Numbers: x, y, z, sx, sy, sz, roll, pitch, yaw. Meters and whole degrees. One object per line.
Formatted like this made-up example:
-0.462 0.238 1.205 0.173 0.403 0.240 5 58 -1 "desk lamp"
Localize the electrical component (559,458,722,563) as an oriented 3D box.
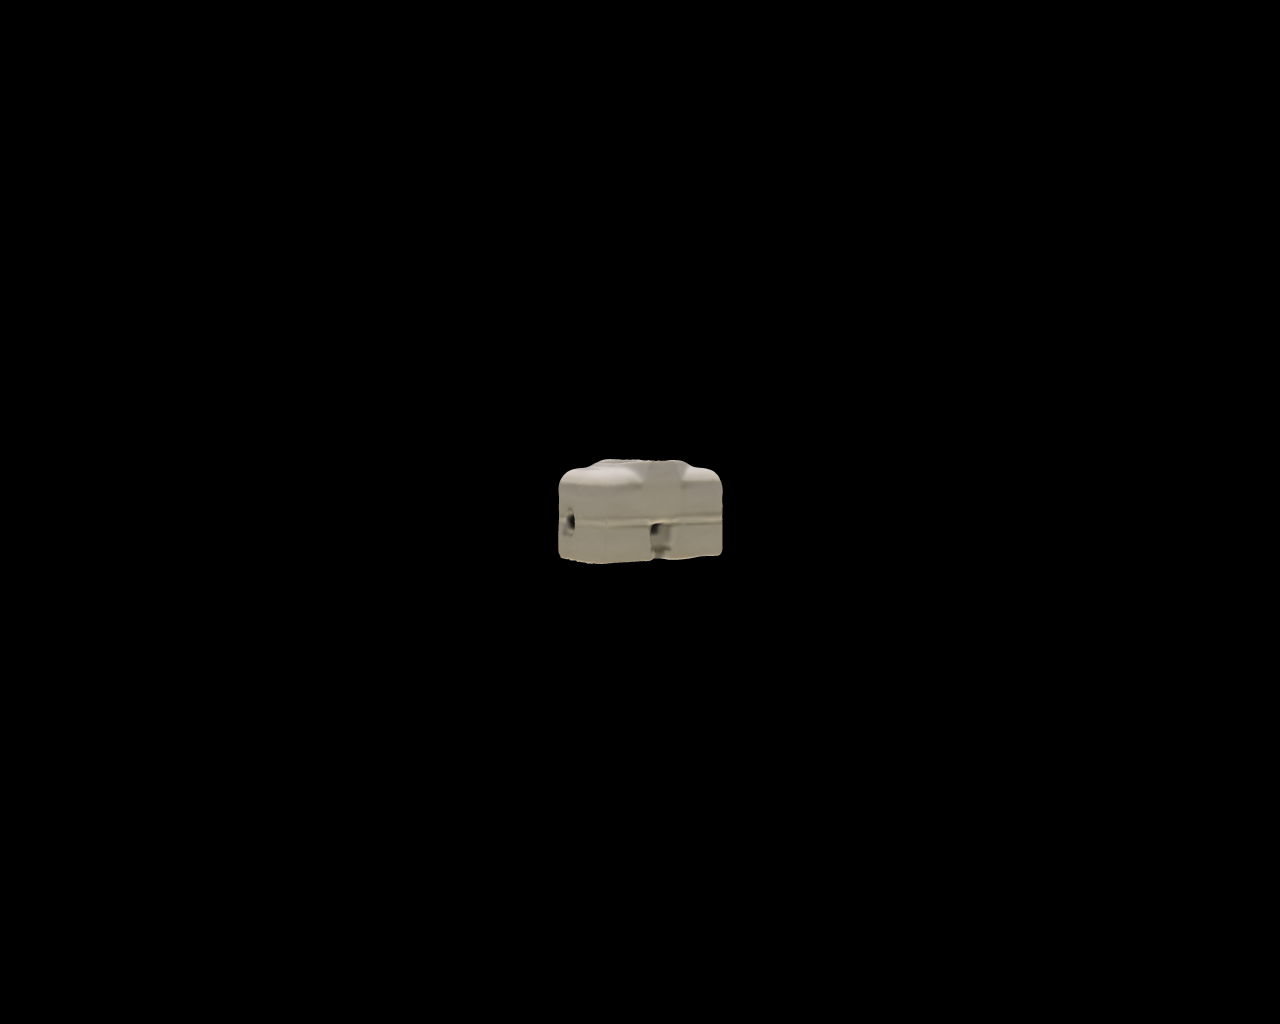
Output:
0.001 -0.003 0.650 0.095 0.059 0.053 -2 4 -27 "electrical component"
